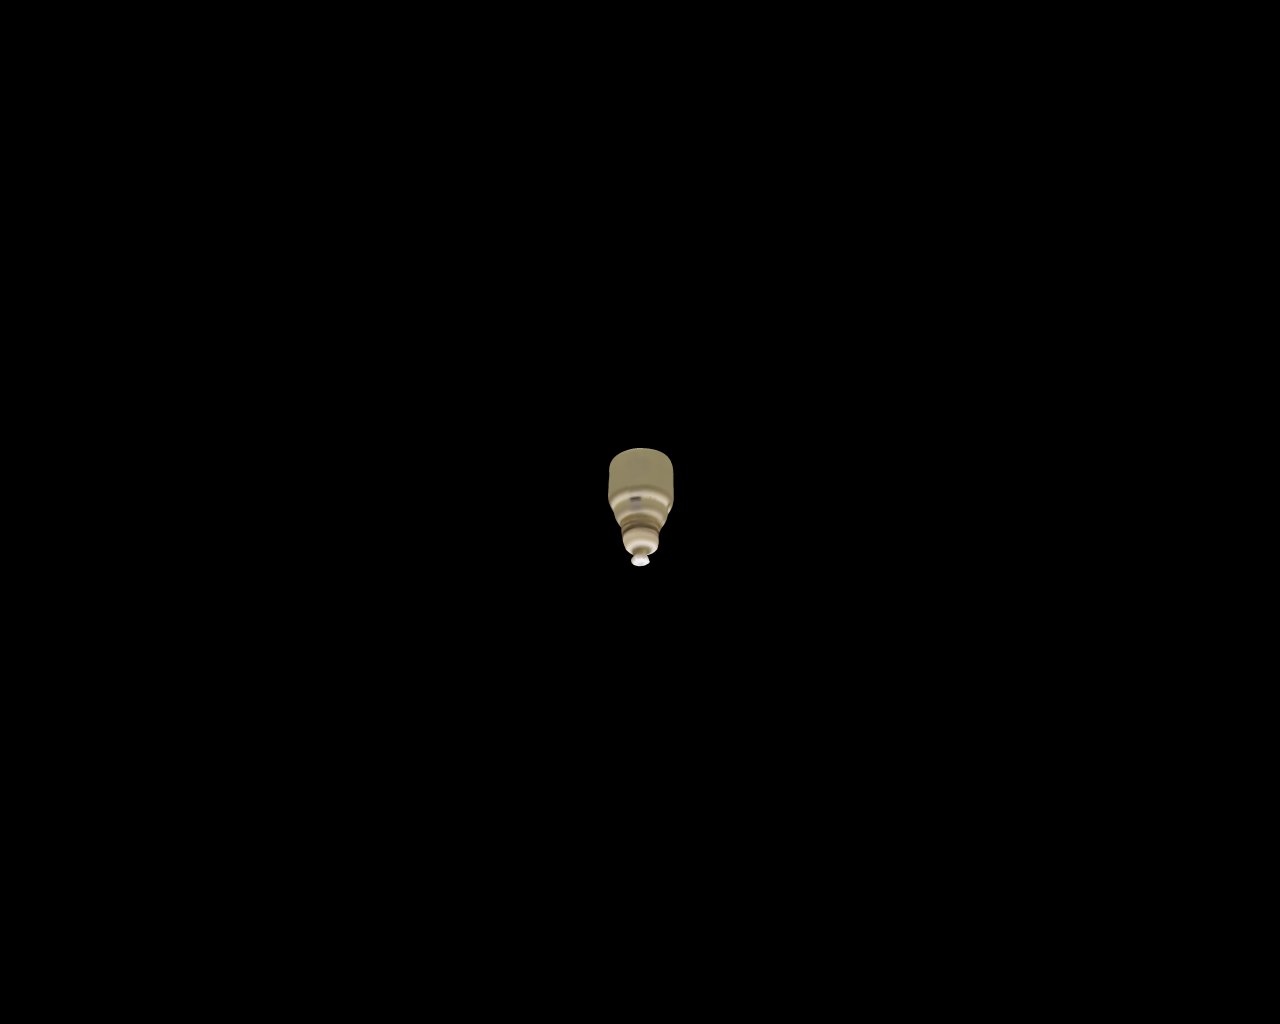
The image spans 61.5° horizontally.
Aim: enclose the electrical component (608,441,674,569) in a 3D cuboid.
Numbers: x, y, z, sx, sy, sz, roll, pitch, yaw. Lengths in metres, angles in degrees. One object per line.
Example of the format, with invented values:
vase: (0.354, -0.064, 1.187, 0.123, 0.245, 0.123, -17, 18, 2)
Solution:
electrical component: (0.001, -0.003, 0.650, 0.040, 0.078, 0.040, 0, -31, 0)
